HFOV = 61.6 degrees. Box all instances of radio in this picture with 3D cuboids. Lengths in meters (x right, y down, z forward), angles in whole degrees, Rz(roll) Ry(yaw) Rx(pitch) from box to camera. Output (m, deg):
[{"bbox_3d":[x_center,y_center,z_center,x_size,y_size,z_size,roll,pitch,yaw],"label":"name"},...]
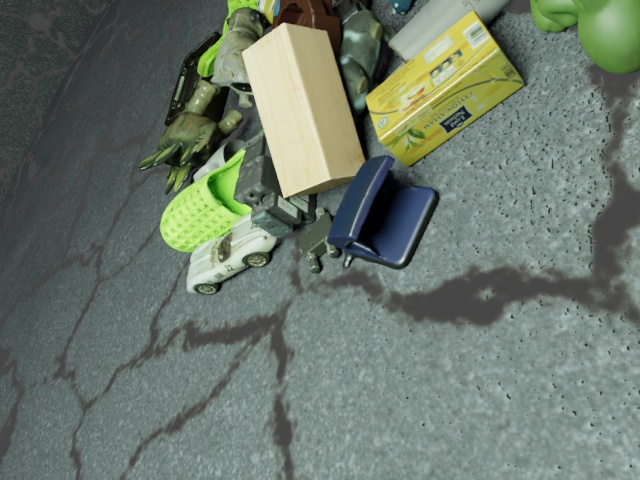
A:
[{"bbox_3d":[-0.269,-0.346,1.216,0.131,0.073,0.229,-18,52,38],"label":"radio"}]

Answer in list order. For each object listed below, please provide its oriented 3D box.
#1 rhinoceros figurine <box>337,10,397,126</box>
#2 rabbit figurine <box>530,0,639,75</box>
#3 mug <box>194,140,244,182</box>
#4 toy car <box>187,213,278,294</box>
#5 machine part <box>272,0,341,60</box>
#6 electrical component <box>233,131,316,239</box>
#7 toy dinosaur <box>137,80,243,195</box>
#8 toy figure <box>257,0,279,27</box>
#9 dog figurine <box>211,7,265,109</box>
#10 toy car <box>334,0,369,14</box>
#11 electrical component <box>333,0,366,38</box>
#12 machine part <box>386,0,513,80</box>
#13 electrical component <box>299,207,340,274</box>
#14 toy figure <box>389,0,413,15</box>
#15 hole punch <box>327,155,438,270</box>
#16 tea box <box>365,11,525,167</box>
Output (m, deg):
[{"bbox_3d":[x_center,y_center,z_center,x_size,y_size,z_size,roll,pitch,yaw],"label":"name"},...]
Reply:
[{"bbox_3d":[0.041,-0.235,0.778,0.112,0.073,0.190,33,110,33],"label":"rhinoceros figurine"},{"bbox_3d":[0.278,-0.248,0.520,0.121,0.159,0.170,-25,63,21],"label":"rabbit figurine"},{"bbox_3d":[-0.169,-0.110,0.926,0.107,0.109,0.081,-31,86,44],"label":"mug"},{"bbox_3d":[-0.143,0.022,0.836,0.202,0.056,0.073,-28,46,31],"label":"toy car"},{"bbox_3d":[-0.026,-0.312,0.876,0.179,0.056,0.179,26,119,60],"label":"machine part"},{"bbox_3d":[-0.062,-0.073,0.769,0.058,0.114,0.134,-26,45,36],"label":"electrical component"},{"bbox_3d":[-0.234,-0.179,0.977,0.198,0.105,0.472,-57,19,-14],"label":"toy dinosaur"},{"bbox_3d":[-0.061,-0.446,1.061,0.082,0.089,0.180,-44,46,-6],"label":"toy figure"},{"bbox_3d":[-0.135,-0.364,1.014,0.173,0.121,0.190,7,84,49],"label":"dog figurine"},{"bbox_3d":[0.045,-0.462,0.979,0.089,0.053,0.202,-59,32,30],"label":"toy car"},{"bbox_3d":[0.063,-0.333,0.853,0.048,0.074,0.119,-33,47,28],"label":"electrical component"},{"bbox_3d":[0.175,-0.289,0.697,0.243,0.079,0.079,-42,40,18],"label":"machine part"},{"bbox_3d":[-0.001,-0.002,0.729,0.063,0.021,0.094,-39,42,22],"label":"electrical component"},{"bbox_3d":[0.135,-0.429,0.858,0.064,0.058,0.154,114,172,-70],"label":"toy figure"},{"bbox_3d":[0.058,-0.036,0.639,0.116,0.092,0.142,13,78,54],"label":"hole punch"},{"bbox_3d":[0.146,-0.182,0.659,0.169,0.068,0.098,-34,42,28],"label":"tea box"}]
